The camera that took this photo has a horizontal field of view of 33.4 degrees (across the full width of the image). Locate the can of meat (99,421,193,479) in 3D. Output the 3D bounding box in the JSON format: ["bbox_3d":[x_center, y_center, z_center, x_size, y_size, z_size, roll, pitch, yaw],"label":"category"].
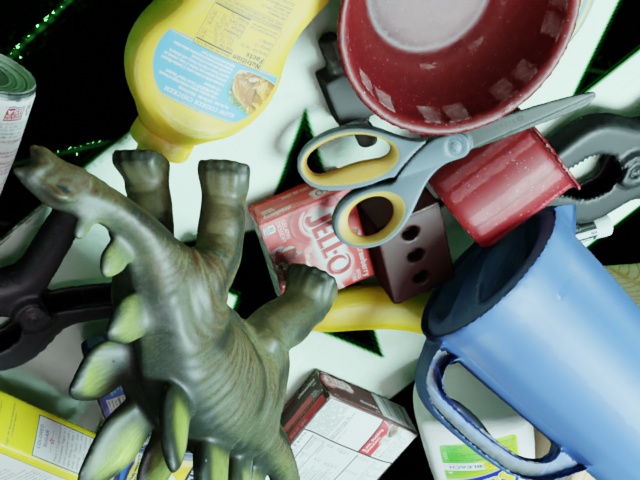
[{"bbox_3d":[-0.136,0.182,0.830,0.083,0.057,0.102,13,116,-29],"label":"can of meat"}]

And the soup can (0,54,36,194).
[{"bbox_3d":[-0.212,-0.056,0.619,0.068,0.068,0.102,12,116,-31],"label":"soup can"}]

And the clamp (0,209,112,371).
[{"bbox_3d":[-0.185,0.045,0.722,0.171,0.039,0.120,-35,127,10],"label":"clamp"}]

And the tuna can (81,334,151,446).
[{"bbox_3d":[-0.141,0.107,0.755,0.033,0.086,0.086,-19,128,-11],"label":"tuna can"}]

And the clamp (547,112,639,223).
[{"bbox_3d":[0.247,-0.056,0.851,0.210,0.036,0.164,-19,128,-10],"label":"clamp"}]

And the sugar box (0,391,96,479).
[{"bbox_3d":[-0.239,0.138,0.738,0.093,0.048,0.176,-24,135,32],"label":"sugar box"}]

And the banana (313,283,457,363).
[{"bbox_3d":[0.071,0.067,0.857,0.197,0.037,0.070,20,112,-34],"label":"banana"}]

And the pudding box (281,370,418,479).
[{"bbox_3d":[0.015,0.168,0.902,0.113,0.039,0.090,29,109,-34],"label":"pudding box"}]

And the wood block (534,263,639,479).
[{"bbox_3d":[0.254,0.132,0.952,0.090,0.091,0.206,-4,124,-24],"label":"wood block"}]

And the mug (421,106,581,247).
[{"bbox_3d":[0.119,-0.057,0.767,0.081,0.093,0.117,-38,100,11],"label":"mug"}]

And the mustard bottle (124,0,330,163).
[{"bbox_3d":[-0.064,-0.119,0.650,0.096,0.058,0.192,19,113,-34],"label":"mustard bottle"}]

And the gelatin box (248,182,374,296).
[{"bbox_3d":[-0.005,0.001,0.779,0.073,0.030,0.089,-23,130,-9],"label":"gelatin box"}]

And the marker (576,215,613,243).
[{"bbox_3d":[0.183,0.002,0.875,0.121,0.020,0.020,-15,128,-15],"label":"marker"}]

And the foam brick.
[{"bbox_3d":[0.061,-0.002,0.794,0.053,0.051,0.078,-24,129,-7],"label":"foam brick"}]

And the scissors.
[{"bbox_3d":[0.086,-0.045,0.724,0.202,0.016,0.096,-4,109,6],"label":"scissors"}]

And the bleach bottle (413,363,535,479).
[{"bbox_3d":[0.153,0.205,0.960,0.103,0.068,0.251,-10,137,11],"label":"bleach bottle"}]

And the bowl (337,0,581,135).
[{"bbox_3d":[0.079,-0.149,0.669,0.162,0.055,0.162,-9,124,-15],"label":"bowl"}]

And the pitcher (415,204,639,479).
[{"bbox_3d":[0.195,0.106,0.805,0.242,0.145,0.149,44,123,-11],"label":"pitcher"}]
